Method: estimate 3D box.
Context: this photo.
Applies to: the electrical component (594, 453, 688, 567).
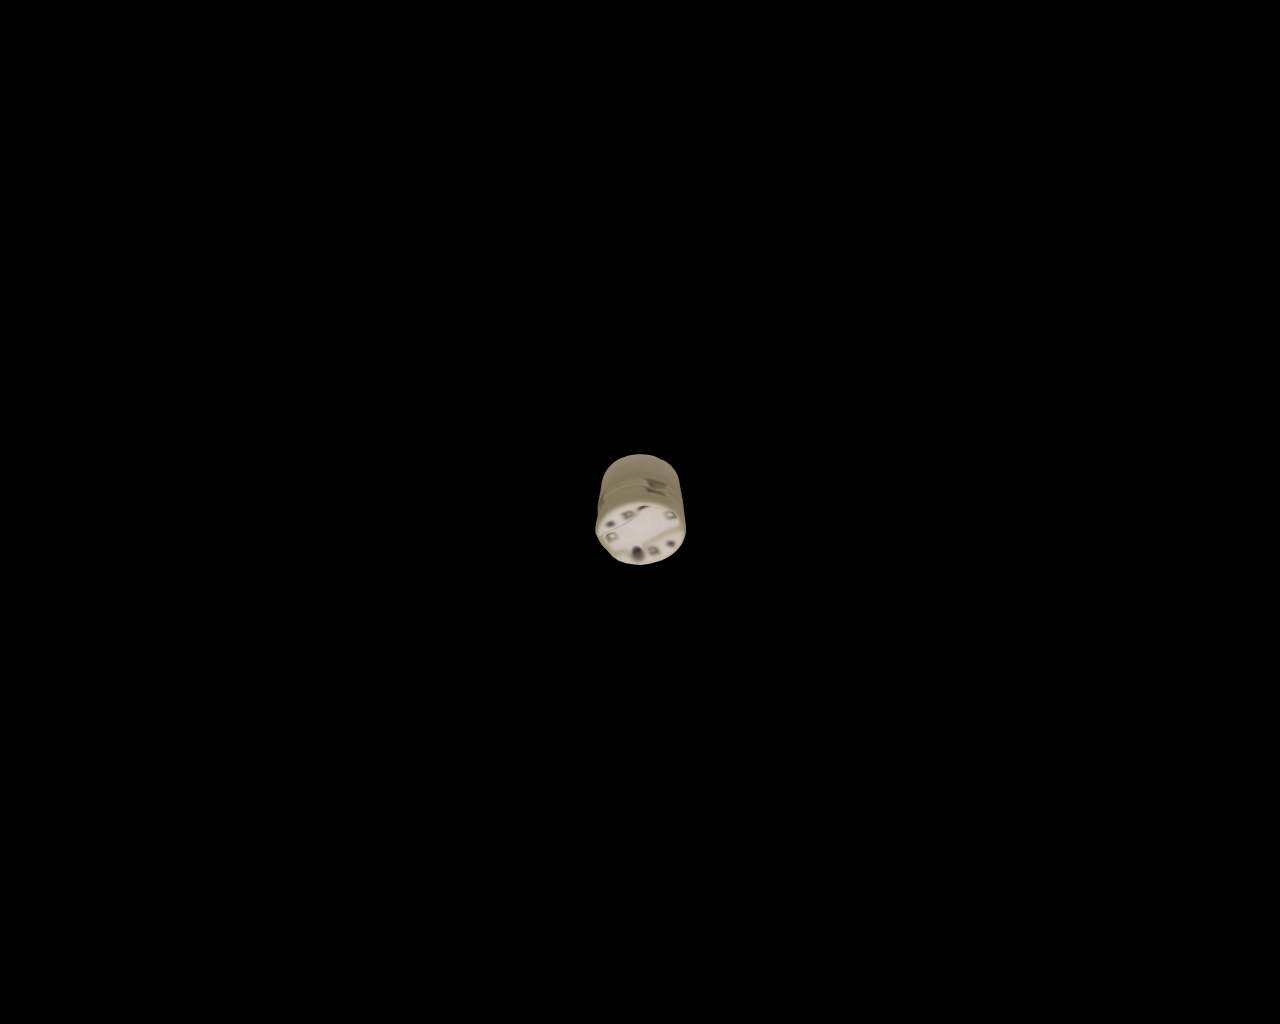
[{"bbox_3d":[0.001,-0.003,0.650,0.055,0.055,0.047,0,44,0],"label":"electrical component"}]
